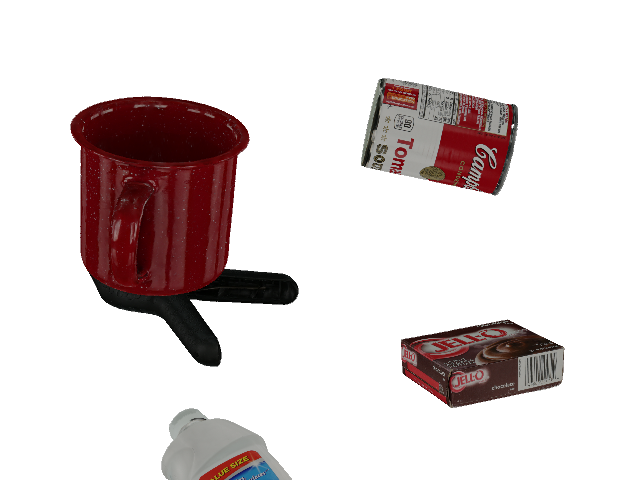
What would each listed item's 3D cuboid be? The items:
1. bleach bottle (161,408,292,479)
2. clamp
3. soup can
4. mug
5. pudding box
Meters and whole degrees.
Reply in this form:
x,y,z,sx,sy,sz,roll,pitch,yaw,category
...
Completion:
x,y,z,sx,sy,sz,roll,pitch,yaw,category
-0.054,0.202,0.732,0.102,0.068,0.251,-18,35,-22,bleach bottle
-0.105,0.034,0.830,0.172,0.039,0.120,28,31,29,clamp
0.086,-0.077,0.780,0.102,0.068,0.068,12,0,-1,soup can
-0.089,-0.018,0.567,0.093,0.081,0.117,8,28,0,mug
0.138,0.104,0.918,0.113,0.039,0.090,-6,15,-21,pudding box
